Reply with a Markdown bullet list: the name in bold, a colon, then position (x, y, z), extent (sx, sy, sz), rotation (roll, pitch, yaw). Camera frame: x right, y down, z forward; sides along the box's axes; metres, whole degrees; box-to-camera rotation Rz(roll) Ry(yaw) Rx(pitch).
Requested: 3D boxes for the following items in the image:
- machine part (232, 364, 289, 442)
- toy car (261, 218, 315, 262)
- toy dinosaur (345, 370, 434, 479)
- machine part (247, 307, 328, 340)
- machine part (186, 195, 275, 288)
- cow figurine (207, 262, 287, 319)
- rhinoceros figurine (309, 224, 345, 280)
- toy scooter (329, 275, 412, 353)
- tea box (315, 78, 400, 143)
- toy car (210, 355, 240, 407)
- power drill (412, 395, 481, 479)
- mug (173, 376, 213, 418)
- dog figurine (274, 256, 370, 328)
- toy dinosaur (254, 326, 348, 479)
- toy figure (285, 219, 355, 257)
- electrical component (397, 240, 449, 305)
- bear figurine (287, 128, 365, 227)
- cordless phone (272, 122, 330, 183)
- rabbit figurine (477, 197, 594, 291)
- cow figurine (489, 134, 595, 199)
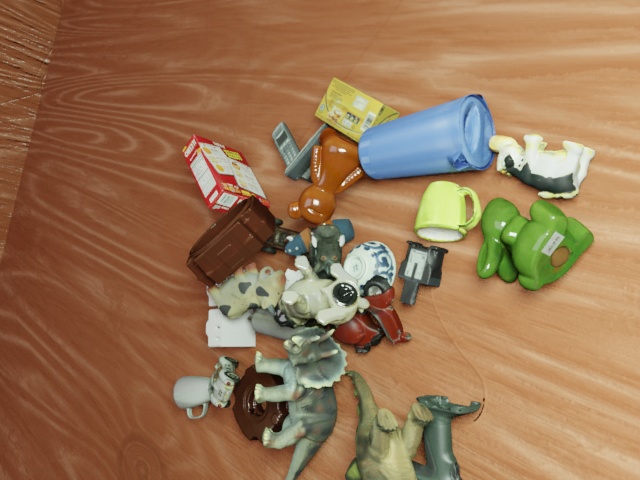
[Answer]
- **machine part**: position (-0.132, 0.374, 1.239), extent (0.179, 0.056, 0.179), rotation (-10, 75, 42)
- **toy car**: position (-0.071, 0.002, 1.261), extent (0.202, 0.053, 0.089), rotation (17, 90, 43)
- **toy dinosaur**: position (0.109, 0.366, 0.904), extent (0.472, 0.105, 0.198), rotation (-100, 29, -55)
- **machine part**: position (-0.071, 0.187, 1.208), extent (0.243, 0.079, 0.079), rotation (3, 84, 42)
- **machine part**: position (-0.201, -0.002, 1.215), extent (0.201, 0.087, 0.201), rotation (-40, 15, 9)
- **cow figurine**: position (-0.151, 0.119, 1.195), extent (0.195, 0.085, 0.127), rotation (-30, 85, 33)
- **rhinoceros figurine**: position (0.011, 0.046, 1.101), extent (0.112, 0.073, 0.190), rotation (-87, 0, -54)
- **toy scooter**: position (0.104, 0.166, 1.057), extent (0.135, 0.075, 0.184), rotation (49, 127, 10)
- **tea box**: position (0.078, -0.273, 1.170), extent (0.170, 0.068, 0.098), rotation (44, 111, 39)
- **toy car**: position (-0.229, 0.332, 1.275), extent (0.202, 0.056, 0.073), rotation (-151, 83, -79)
- **power drill**: position (0.229, 0.375, 0.912), extent (0.232, 0.086, 0.207), rotation (0, 89, 44)
- **mug**: position (-0.311, 0.399, 1.377), extent (0.107, 0.080, 0.109), rotation (-17, 66, 29)
- **dog figurine**: position (-0.002, 0.131, 1.060), extent (0.172, 0.190, 0.121), rotation (28, 63, 8)
- **toy dinosaur**: position (-0.028, 0.337, 1.097), extent (0.192, 0.131, 0.404), rotation (-7, 112, 2)
- **toy figure**: position (-0.002, -0.002, 1.168), extent (0.155, 0.057, 0.064), rotation (-17, 77, 13)
- **electrical component**: position (0.190, 0.065, 1.019), extent (0.075, 0.047, 0.119), rotation (10, 89, 42)
- **bear figurine**: position (0.018, -0.122, 1.132), extent (0.132, 0.120, 0.195), rotation (-80, 14, -72)
- **cordless phone**: position (-0.042, -0.237, 1.263), extent (0.146, 0.088, 0.184), rotation (-48, 50, 25)
- **rabbit figurine**: position (0.331, 0.000, 0.887), extent (0.159, 0.121, 0.170), rotation (-67, 30, 18)
- **cow figurine**: position (0.357, -0.124, 0.900), extent (0.168, 0.068, 0.098), rotation (20, 101, 43)
